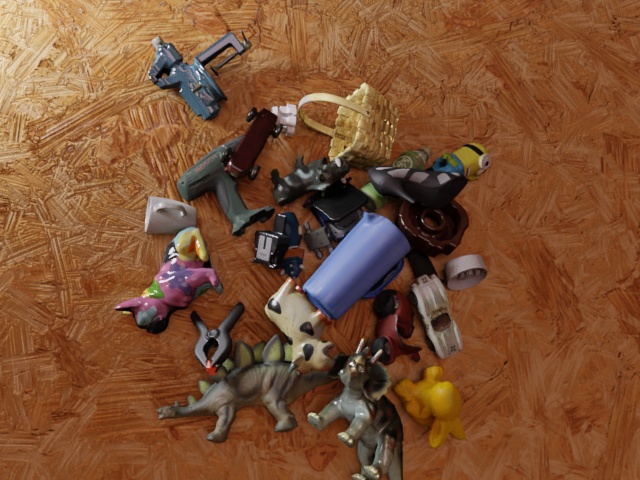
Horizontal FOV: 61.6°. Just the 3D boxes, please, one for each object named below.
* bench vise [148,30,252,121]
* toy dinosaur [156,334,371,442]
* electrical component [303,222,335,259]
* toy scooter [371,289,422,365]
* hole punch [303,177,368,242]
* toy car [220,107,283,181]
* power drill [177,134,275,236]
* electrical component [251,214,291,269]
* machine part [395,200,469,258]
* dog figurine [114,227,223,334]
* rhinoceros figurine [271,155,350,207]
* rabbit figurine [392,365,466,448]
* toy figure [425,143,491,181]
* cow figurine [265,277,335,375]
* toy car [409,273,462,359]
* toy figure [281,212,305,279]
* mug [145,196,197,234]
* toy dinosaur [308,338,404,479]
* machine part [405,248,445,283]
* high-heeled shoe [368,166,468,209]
[{"bbox_3d":[-0.275,-0.415,1.272,0.240,0.129,0.223,-37,92,0],"label":"bench vise"},{"bbox_3d":[-0.100,0.303,1.127,0.471,0.105,0.198,-5,72,-19],"label":"toy dinosaur"},{"bbox_3d":[-0.003,-0.004,1.247,0.063,0.021,0.094,-20,102,26],"label":"electrical component"},{"bbox_3d":[0.181,0.206,1.215,0.135,0.075,0.184,30,52,-25],"label":"toy scooter"},{"bbox_3d":[0.047,-0.072,1.276,0.142,0.092,0.116,-35,53,-15],"label":"hole punch"},{"bbox_3d":[-0.155,-0.221,1.234,0.089,0.053,0.202,28,58,-9],"label":"toy car"},{"bbox_3d":[-0.192,-0.126,1.239,0.232,0.086,0.207,-34,88,-26],"label":"power drill"},{"bbox_3d":[-0.105,0.001,1.201,0.075,0.047,0.119,19,101,34],"label":"electrical component"},{"bbox_3d":[0.268,-0.042,1.295,0.179,0.056,0.179,7,56,-11],"label":"machine part"},{"bbox_3d":[-0.328,0.089,1.142,0.219,0.108,0.191,-21,81,-13],"label":"dog figurine"},{"bbox_3d":[-0.024,-0.145,1.253,0.190,0.073,0.112,-25,40,-11],"label":"rhinoceros figurine"},{"bbox_3d":[0.243,0.352,1.141,0.122,0.173,0.162,-8,72,-17],"label":"rabbit figurine"},{"bbox_3d":[0.348,-0.189,1.359,0.180,0.082,0.089,-20,77,-12],"label":"toy figure"},{"bbox_3d":[-0.040,0.188,1.100,0.127,0.085,0.195,-43,67,0],"label":"cow figurine"},{"bbox_3d":[0.267,0.175,1.237,0.073,0.056,0.201,-23,98,-16],"label":"toy car"},{"bbox_3d":[-0.066,0.013,1.236,0.058,0.064,0.154,1,76,-48],"label":"toy figure"},{"bbox_3d":[-0.325,-0.056,1.186,0.107,0.109,0.081,6,63,-25],"label":"mug"},{"bbox_3d":[0.112,0.382,1.122,0.192,0.131,0.404,-45,120,-30],"label":"toy dinosaur"},{"bbox_3d":[0.250,0.084,1.287,0.084,0.039,0.139,-16,80,-9],"label":"machine part"},{"bbox_3d":[0.233,-0.142,1.278,0.249,0.086,0.145,-17,47,-39],"label":"high-heeled shoe"}]
